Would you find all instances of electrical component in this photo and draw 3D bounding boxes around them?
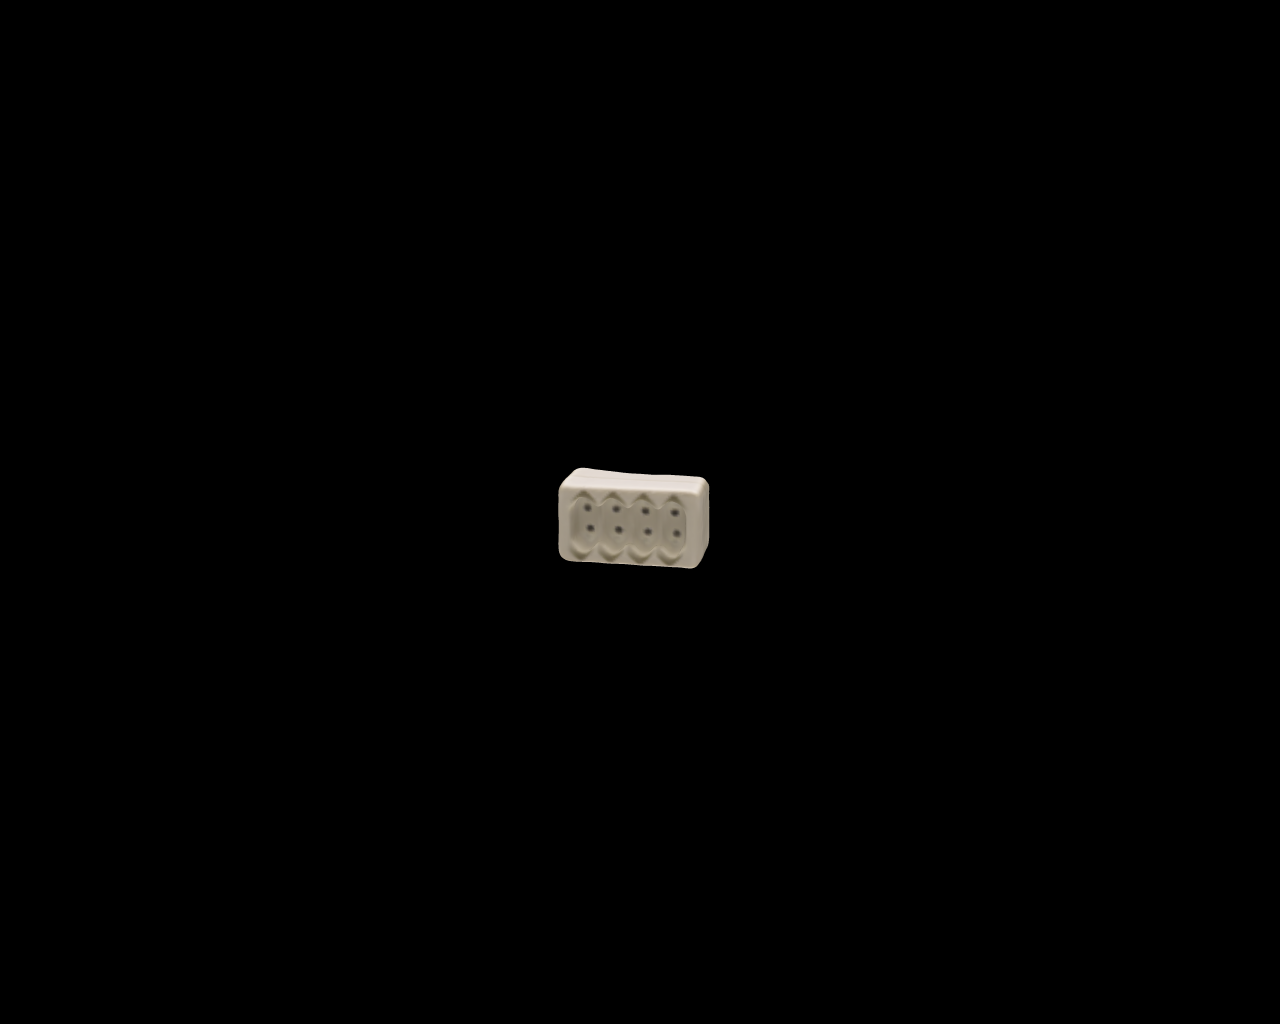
[{"bbox_3d":[0.001,-0.003,0.650,0.083,0.047,0.076,4,20,12],"label":"electrical component"}]
